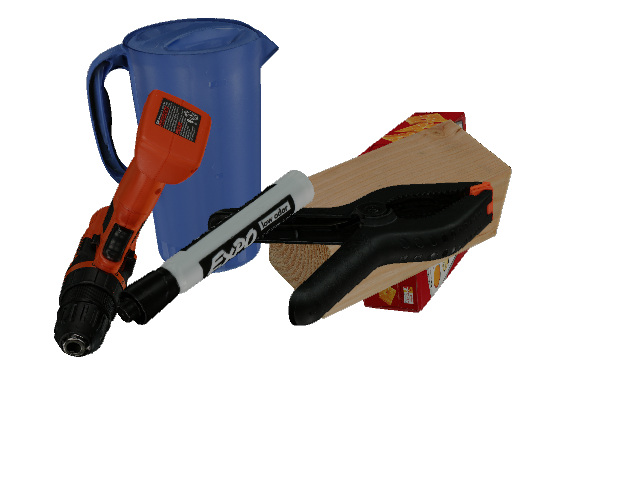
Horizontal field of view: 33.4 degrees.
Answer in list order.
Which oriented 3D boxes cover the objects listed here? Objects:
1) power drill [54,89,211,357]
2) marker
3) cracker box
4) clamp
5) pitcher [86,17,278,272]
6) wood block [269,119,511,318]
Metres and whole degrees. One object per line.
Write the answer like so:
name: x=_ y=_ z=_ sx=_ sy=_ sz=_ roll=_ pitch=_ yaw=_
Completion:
power drill: x=-0.158 y=-0.016 z=0.870 sx=0.057 sy=0.188 sz=0.184 roll=25 pitch=30 yaw=-17
marker: x=-0.049 y=0.002 z=0.508 sx=0.020 sy=0.020 sz=0.120 roll=0 pitch=30 yaw=49
cracker box: x=0.104 y=-0.038 z=1.168 sx=0.072 sy=0.164 sz=0.213 roll=2 pitch=20 yaw=24
clamp: x=0.029 y=-0.009 z=0.780 sx=0.209 sy=0.036 sz=0.165 roll=-19 pitch=31 yaw=-26
pitcher: x=-0.130 y=-0.093 z=1.070 sx=0.149 sy=0.243 sz=0.144 roll=12 pitch=29 yaw=26
wood block: x=0.063 y=-0.023 z=0.981 sx=0.205 sy=0.090 sz=0.091 roll=-24 pitch=50 yaw=-28
